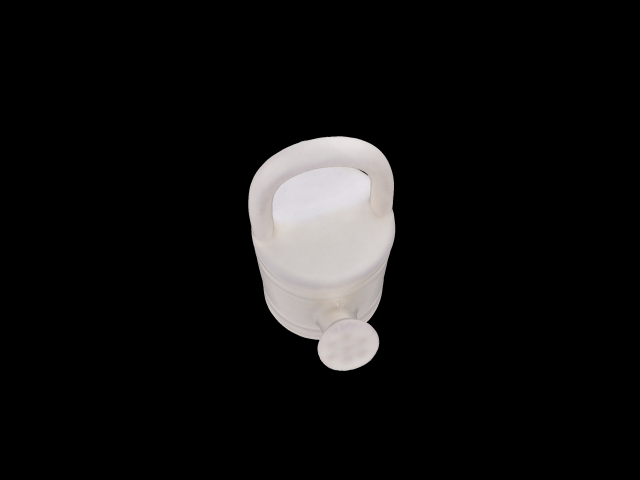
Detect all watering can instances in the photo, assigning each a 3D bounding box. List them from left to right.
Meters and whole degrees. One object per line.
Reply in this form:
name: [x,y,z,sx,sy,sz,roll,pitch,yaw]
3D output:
watering can: [0.006,0.001,0.400,0.101,0.194,0.172,-29,67,-14]
